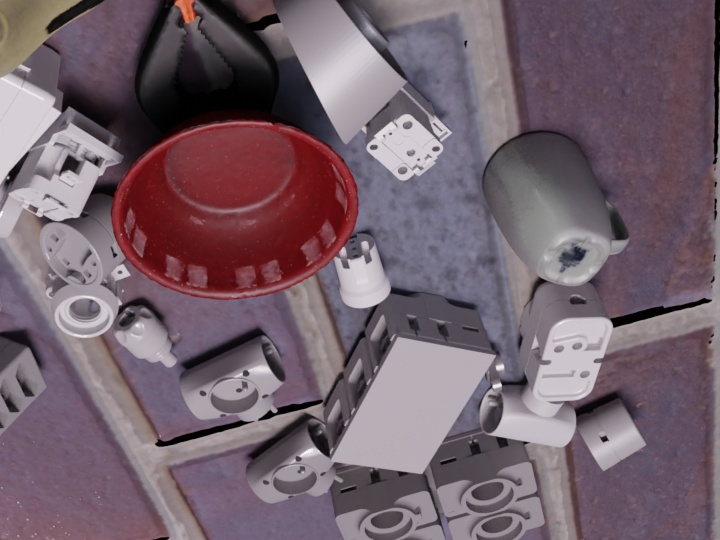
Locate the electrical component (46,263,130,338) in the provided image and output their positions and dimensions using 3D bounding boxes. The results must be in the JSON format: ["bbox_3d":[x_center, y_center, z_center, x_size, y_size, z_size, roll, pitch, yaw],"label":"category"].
[{"bbox_3d":[-0.204,0.017,0.799,0.066,0.055,0.048,-20,131,6],"label":"electrical component"}]

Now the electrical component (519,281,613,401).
[{"bbox_3d":[0.170,0.057,0.907,0.054,0.059,0.095,-1,130,-10],"label":"electrical component"}]

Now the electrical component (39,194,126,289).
[{"bbox_3d":[-0.190,-0.022,0.762,0.055,0.047,0.055,18,131,22],"label":"electrical component"}]

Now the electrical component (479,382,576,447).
[{"bbox_3d":[0.160,0.121,0.970,0.077,0.043,0.079,13,126,-21],"label":"electrical component"}]

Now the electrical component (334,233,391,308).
[{"bbox_3d":[0.000,0.000,0.839,0.040,0.040,0.046,-15,125,1],"label":"electrical component"}]

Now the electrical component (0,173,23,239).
[{"bbox_3d":[-0.260,-0.052,0.738,0.055,0.048,0.066,26,121,-20],"label":"electrical component"}]

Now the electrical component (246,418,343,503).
[{"bbox_3d":[-0.049,0.181,0.978,0.077,0.044,0.079,-38,126,20],"label":"electrical component"}]

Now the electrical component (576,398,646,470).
[{"bbox_3d":[0.235,0.152,1.006,0.047,0.055,0.055,-30,129,9],"label":"electrical component"}]

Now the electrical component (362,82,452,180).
[{"bbox_3d":[0.026,-0.100,0.743,0.042,0.063,0.081,-39,126,19],"label":"electrical component"}]

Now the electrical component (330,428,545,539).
[{"bbox_3d":[0.075,0.222,1.028,0.186,0.060,0.105,-17,131,3],"label":"electrical component"}]

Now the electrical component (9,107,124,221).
[{"bbox_3d":[-0.198,-0.068,0.715,0.042,0.063,0.081,34,158,-31],"label":"electrical component"}]

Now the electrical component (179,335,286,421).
[{"bbox_3d":[-0.097,0.100,0.900,0.077,0.044,0.079,-25,130,10],"label":"electrical component"}]

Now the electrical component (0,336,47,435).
[{"bbox_3d":[-0.305,0.092,0.837,0.076,0.083,0.047,16,137,26],"label":"electrical component"}]

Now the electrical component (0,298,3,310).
[{"bbox_3d":[-0.303,0.031,0.777,0.080,0.080,0.051,19,118,-25],"label":"electrical component"}]

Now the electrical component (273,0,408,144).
[{"bbox_3d":[-0.017,-0.137,0.681,0.064,0.099,0.099,-38,127,13],"label":"electrical component"}]

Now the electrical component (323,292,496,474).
[{"bbox_3d":[0.037,0.096,0.912,0.089,0.061,0.150,12,126,-21],"label":"electrical component"}]

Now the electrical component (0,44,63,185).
[{"bbox_3d":[-0.228,-0.109,0.683,0.061,0.061,0.096,27,120,-29],"label":"electrical component"}]

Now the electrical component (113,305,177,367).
[{"bbox_3d":[-0.167,0.056,0.855,0.035,0.035,0.061,-27,132,11],"label":"electrical component"}]
